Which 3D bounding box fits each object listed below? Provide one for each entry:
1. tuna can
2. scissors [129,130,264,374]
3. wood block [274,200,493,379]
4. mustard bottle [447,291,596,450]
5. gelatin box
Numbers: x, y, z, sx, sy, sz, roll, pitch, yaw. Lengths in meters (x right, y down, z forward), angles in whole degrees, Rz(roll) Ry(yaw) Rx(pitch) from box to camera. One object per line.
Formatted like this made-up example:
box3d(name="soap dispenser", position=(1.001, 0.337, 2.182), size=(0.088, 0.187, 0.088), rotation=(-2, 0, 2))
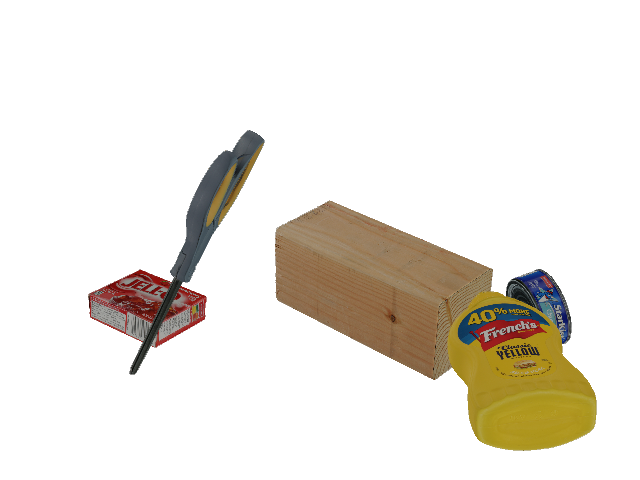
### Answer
box3d(name="tuna can", position=(0.235, 0.076, 1.158), size=(0.033, 0.086, 0.086), rotation=(-18, 4, -12))
box3d(name="scissors", position=(-0.095, 0.012, 0.744), size=(0.016, 0.202, 0.096), rotation=(29, 3, 5))
box3d(name="wood block", position=(0.059, 0.045, 1.071), size=(0.206, 0.091, 0.090), rotation=(25, 38, 35))
box3d(name="mustard bottle", position=(0.158, 0.097, 0.897), size=(0.096, 0.058, 0.191), rotation=(-7, 26, -1))
box3d(name="gelatin box", position=(-0.167, 0.063, 1.028), size=(0.089, 0.030, 0.073), rotation=(20, 29, 29))
